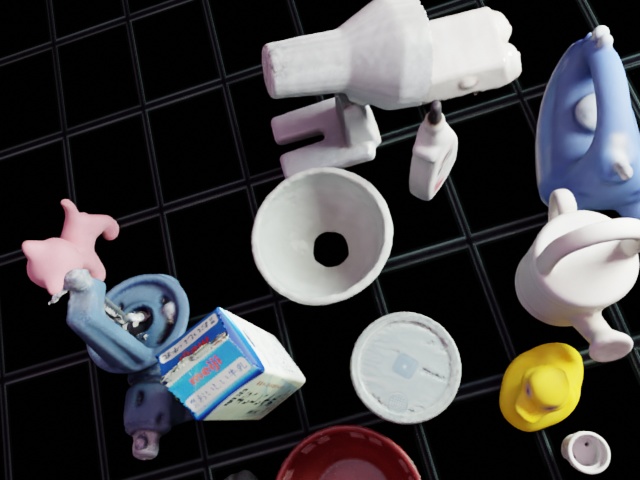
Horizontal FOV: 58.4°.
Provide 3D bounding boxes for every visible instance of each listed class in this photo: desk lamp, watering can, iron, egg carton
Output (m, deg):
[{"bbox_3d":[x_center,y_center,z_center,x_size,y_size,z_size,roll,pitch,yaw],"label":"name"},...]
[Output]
[{"bbox_3d":[0.025,-0.170,0.665,0.203,0.214,0.118,-17,70,4],"label":"desk lamp"},{"bbox_3d":[0.264,0.029,0.571,0.101,0.194,0.172,-31,70,0],"label":"watering can"},{"bbox_3d":[0.312,-0.149,0.647,0.118,0.141,0.258,-1,73,10],"label":"iron"},{"bbox_3d":[0.175,-0.233,0.735,0.150,0.069,0.107,-13,71,6],"label":"egg carton"}]

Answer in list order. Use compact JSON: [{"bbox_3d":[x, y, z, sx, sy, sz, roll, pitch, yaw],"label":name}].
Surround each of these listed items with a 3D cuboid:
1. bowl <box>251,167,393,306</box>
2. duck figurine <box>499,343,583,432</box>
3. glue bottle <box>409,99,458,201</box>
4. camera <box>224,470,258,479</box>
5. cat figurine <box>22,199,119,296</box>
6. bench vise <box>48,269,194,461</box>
[{"bbox_3d":[0.006,0.002,0.688,0.167,0.075,0.167,-3,72,9],"label":"bowl"},{"bbox_3d":[0.235,0.151,0.595,0.077,0.086,0.104,40,83,19],"label":"duck figurine"},{"bbox_3d":[0.128,-0.108,0.649,0.037,0.173,0.078,25,79,17],"label":"glue bottle"},{"bbox_3d":[-0.110,0.320,0.595,0.137,0.101,0.143,-37,70,-3],"label":"camera"},{"bbox_3d":[-0.320,0.012,0.720,0.067,0.118,0.128,4,73,12],"label":"cat figurine"},{"bbox_3d":[-0.190,0.117,0.609,0.121,0.220,0.207,-28,70,1],"label":"bench vise"}]
